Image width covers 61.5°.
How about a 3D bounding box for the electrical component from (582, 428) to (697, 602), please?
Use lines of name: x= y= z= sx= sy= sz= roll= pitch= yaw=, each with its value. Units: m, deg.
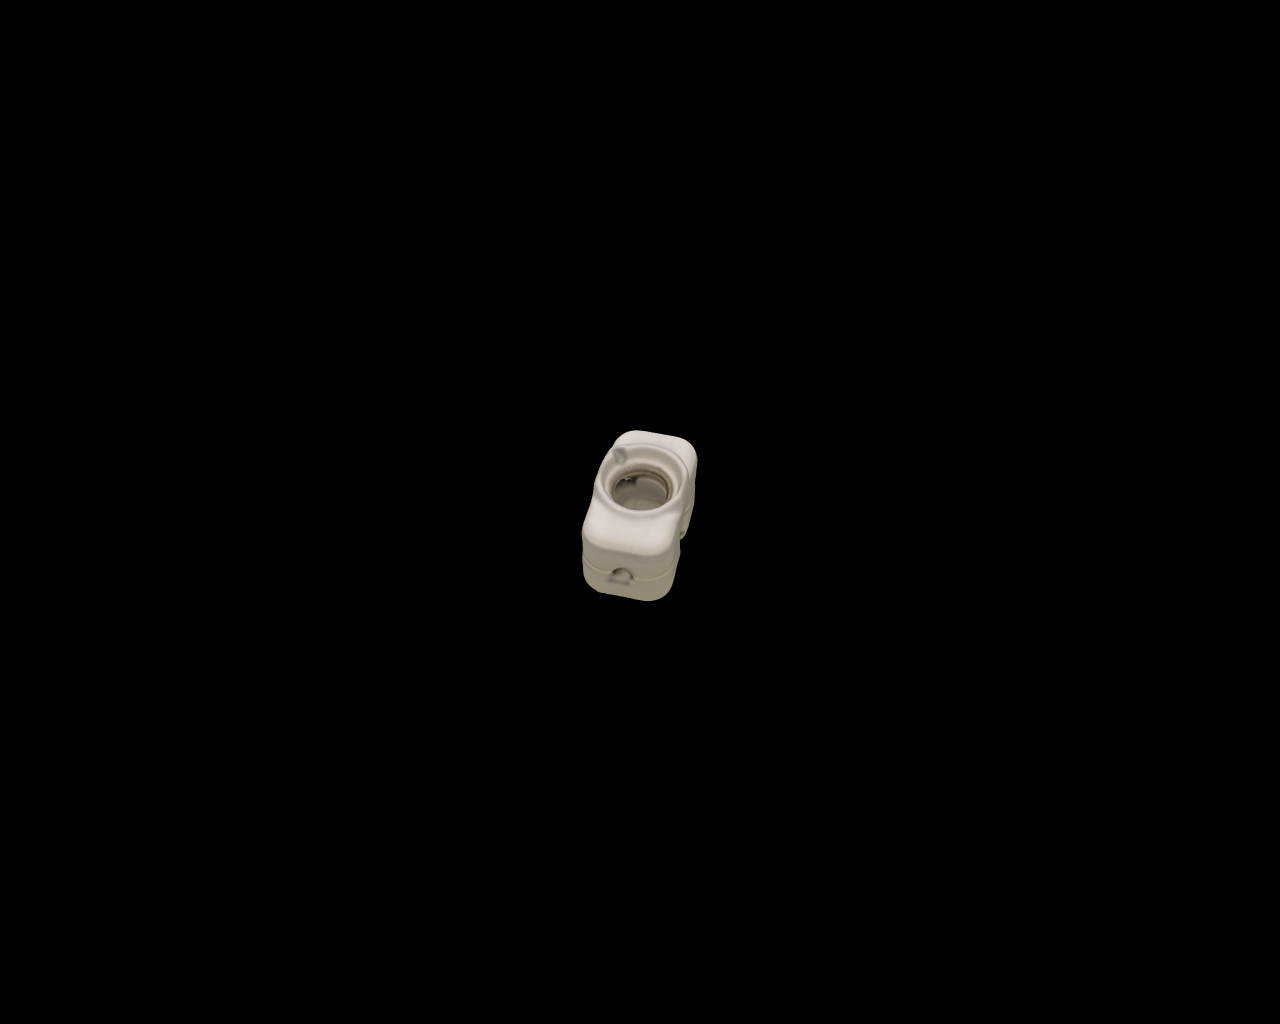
electrical component: x=0.001 y=-0.003 z=0.650 sx=0.054 sy=0.095 sz=0.059 roll=11 pitch=-39 yaw=9
